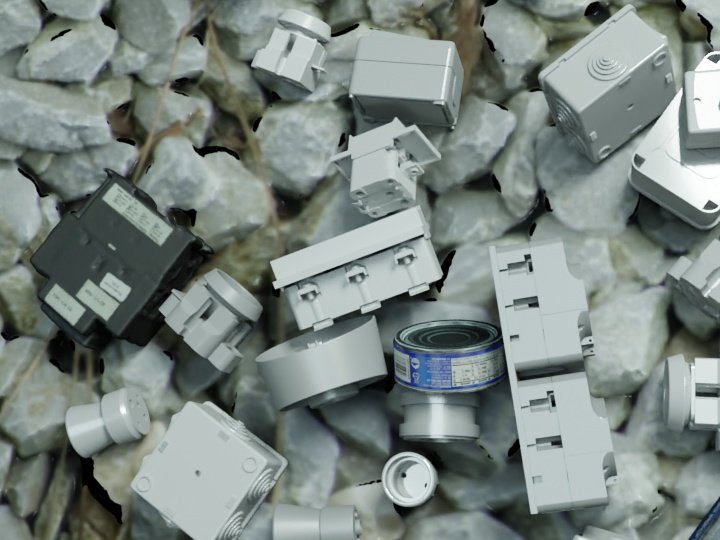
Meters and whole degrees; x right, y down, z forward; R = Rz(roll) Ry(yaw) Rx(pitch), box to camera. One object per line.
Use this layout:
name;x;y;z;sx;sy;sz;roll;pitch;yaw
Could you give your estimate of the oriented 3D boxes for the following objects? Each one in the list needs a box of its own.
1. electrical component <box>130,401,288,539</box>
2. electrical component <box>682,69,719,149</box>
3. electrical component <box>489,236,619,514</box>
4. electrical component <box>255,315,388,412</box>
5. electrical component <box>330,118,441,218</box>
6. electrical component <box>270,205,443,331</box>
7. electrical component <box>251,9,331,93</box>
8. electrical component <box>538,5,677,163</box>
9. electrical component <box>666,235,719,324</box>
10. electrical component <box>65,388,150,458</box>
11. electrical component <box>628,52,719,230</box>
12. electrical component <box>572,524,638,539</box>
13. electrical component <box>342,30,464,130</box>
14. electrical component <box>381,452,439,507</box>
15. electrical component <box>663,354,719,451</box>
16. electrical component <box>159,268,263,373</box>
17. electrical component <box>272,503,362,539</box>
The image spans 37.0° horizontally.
electrical component;-0.121;0.162;0.855;0.100;0.048;0.099;34;88;17
electrical component;0.271;-0.120;0.750;0.083;0.076;0.047;-3;78;13
electrical component;0.143;0.079;0.782;0.060;0.105;0.186;-10;76;11
electrical component;-0.029;0.071;0.831;0.099;0.099;0.064;-20;80;8
electrical component;0.019;-0.080;0.863;0.081;0.042;0.063;-18;49;29
electrical component;0.000;0.000;0.851;0.121;0.079;0.063;-20;92;8
electrical component;-0.054;-0.189;0.920;0.066;0.048;0.055;23;91;17
electrical component;0.193;-0.139;0.824;0.100;0.099;0.048;-38;59;3
electrical component;0.276;0.006;0.791;0.057;0.058;0.078;-47;54;-2
electrical component;-0.207;0.125;0.885;0.055;0.045;0.045;-21;74;8
electrical component;0.266;-0.096;0.818;0.078;0.057;0.113;36;88;18
electrical component;0.174;0.214;0.749;0.062;0.096;0.061;14;81;15
electrical component;0.033;-0.158;0.883;0.096;0.062;0.061;7;79;15
electrical component;0.040;0.160;0.819;0.040;0.046;0.040;-3;77;13
electrical component;0.251;0.091;0.780;0.057;0.058;0.078;2;78;11
electrical component;-0.117;0.036;0.878;0.078;0.058;0.057;42;92;18
electrical component;-0.031;0.200;0.830;0.065;0.044;0.044;-5;76;7
